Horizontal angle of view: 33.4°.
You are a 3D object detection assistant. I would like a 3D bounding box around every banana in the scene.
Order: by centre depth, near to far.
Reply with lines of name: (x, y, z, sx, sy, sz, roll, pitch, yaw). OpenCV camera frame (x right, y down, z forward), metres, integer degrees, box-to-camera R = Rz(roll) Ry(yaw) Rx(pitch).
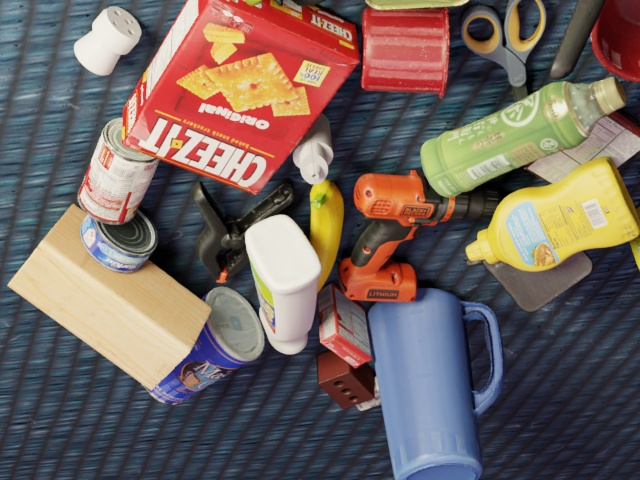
banana: (0.001, -0.014, 1.249, 0.037, 0.069, 0.198, 26, 150, 17)

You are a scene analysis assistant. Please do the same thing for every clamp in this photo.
clamp: (0.257, -0.252, 0.974, 0.210, 0.164, 0.036, -26, 165, 10)
clamp: (-0.093, -0.013, 1.261, 0.120, 0.039, 0.171, -1, 144, -9)

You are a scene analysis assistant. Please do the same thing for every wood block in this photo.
wood block: (-0.241, 0.067, 1.244, 0.206, 0.090, 0.090, 39, 123, -10)

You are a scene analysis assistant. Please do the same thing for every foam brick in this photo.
foam brick: (0.035, 0.190, 1.479, 0.053, 0.051, 0.078, -23, 134, 20)

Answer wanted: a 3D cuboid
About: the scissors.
scissors: (0.189, -0.178, 1.124, 0.096, 0.016, 0.202, -1, 137, -2)

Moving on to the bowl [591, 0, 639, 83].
bowl: (0.341, -0.233, 1.050, 0.162, 0.055, 0.162, -2, 137, -2)

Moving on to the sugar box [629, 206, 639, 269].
sugar box: (0.457, 0.027, 1.312, 0.176, 0.093, 0.048, 21, 132, -26)

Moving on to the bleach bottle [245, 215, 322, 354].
bleach bottle: (-0.041, 0.077, 1.301, 0.068, 0.103, 0.251, -24, 150, -13)

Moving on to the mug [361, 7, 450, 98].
mug: (0.083, -0.199, 1.049, 0.081, 0.093, 0.117, 2, 106, 0)

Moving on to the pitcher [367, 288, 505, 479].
pitcher: (0.145, 0.188, 1.347, 0.144, 0.243, 0.149, 14, 139, -23)

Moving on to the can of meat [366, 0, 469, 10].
can of meat: (0.087, -0.260, 0.977, 0.102, 0.084, 0.057, -3, 137, -1)

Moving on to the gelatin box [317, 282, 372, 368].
gelatin box: (0.030, 0.110, 1.365, 0.030, 0.089, 0.073, -30, 132, 25)

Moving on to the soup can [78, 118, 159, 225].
soup can: (-0.217, -0.074, 1.161, 0.068, 0.068, 0.102, 14, 133, -20)

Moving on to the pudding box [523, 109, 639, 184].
pudding box: (0.294, -0.106, 1.196, 0.090, 0.039, 0.114, 27, 127, -28)

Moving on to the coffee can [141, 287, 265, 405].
coffee can: (-0.156, 0.137, 1.368, 0.140, 0.103, 0.102, -33, 130, 27)

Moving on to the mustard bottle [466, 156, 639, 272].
mustard bottle: (0.255, -0.017, 1.206, 0.192, 0.058, 0.096, -23, 105, 24)

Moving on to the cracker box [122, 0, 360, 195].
cracker box: (-0.084, -0.156, 1.083, 0.164, 0.072, 0.214, 20, 132, -24)

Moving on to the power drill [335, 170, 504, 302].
power drill: (0.109, -0.004, 1.275, 0.184, 0.057, 0.188, 5, 135, -18)

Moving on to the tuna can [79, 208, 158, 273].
tuna can: (-0.229, -0.006, 1.221, 0.086, 0.086, 0.034, 25, 128, -28)
